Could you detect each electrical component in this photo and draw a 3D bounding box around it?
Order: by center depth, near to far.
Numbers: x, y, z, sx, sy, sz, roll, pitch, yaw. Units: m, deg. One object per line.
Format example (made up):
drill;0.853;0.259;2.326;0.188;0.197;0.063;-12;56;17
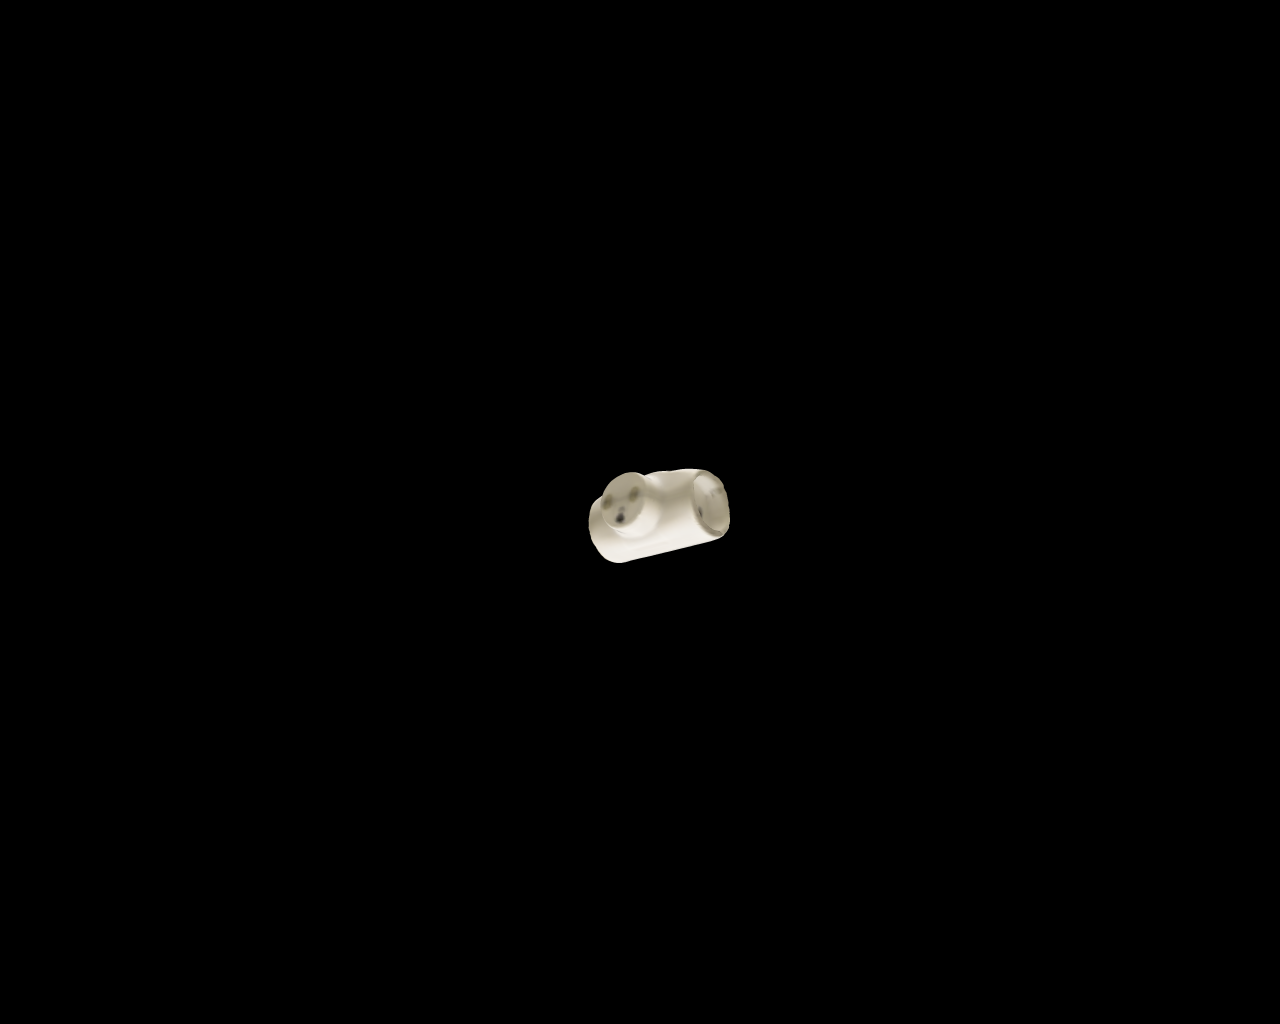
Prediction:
electrical component;0.001;-0.003;0.650;0.077;0.043;0.079;-16;-27;34
